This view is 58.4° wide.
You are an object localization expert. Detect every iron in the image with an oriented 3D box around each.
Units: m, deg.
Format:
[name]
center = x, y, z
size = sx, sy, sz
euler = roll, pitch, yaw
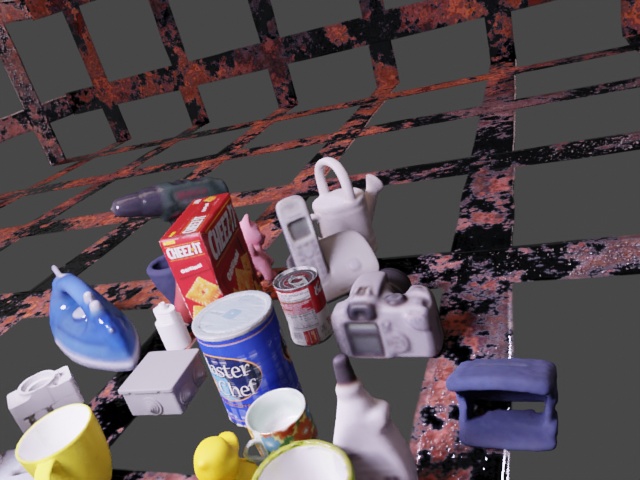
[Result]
[iron]
center = -0.393, 0.125, 0.979
size = 0.119, 0.142, 0.257
euler = -32, 28, -33

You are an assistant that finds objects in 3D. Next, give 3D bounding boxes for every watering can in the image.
[watering can]
center = 0.042, -0.065, 1.061
size = 0.100, 0.194, 0.173
euler = 3, 29, 37

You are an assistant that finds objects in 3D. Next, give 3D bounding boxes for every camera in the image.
[camera]
center = 0.099, 0.087, 0.798
size = 0.142, 0.101, 0.137
euler = -5, 25, 25

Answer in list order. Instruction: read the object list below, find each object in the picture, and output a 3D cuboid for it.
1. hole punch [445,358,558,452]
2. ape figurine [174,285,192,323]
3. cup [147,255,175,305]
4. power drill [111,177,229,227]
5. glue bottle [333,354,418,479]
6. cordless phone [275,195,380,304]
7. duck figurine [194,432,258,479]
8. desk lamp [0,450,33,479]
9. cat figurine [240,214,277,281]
[hole punch]
center = 0.190, 0.154, 0.599
size = 0.108, 0.091, 0.101
euler = -5, 25, 24
[ape figurine]
center = -0.224, 0.094, 1.003
size = 0.076, 0.092, 0.077
euler = -18, 23, -4
[cup]
center = -0.250, 0.077, 1.055
size = 0.117, 0.095, 0.092
euler = -2, 27, 30
[power drill]
center = -0.278, -0.025, 1.159
size = 0.230, 0.209, 0.075
euler = -28, 26, -27
[glue bottle]
center = 0.041, 0.178, 0.535
size = 0.078, 0.173, 0.037
euler = -9, 24, 16
[cordless phone]
center = 0.009, 0.003, 0.939
size = 0.148, 0.185, 0.093
euler = -25, 25, -21
[duck figurine]
center = -0.103, 0.246, 0.586
size = 0.077, 0.086, 0.104
euler = -9, 24, 16
[desk lamp]
center = -0.441, 0.224, 0.691
size = 0.203, 0.214, 0.118
euler = -16, 23, 1
[cat figurine]
center = -0.134, 0.011, 1.101
size = 0.067, 0.118, 0.127
euler = -18, 23, -5
